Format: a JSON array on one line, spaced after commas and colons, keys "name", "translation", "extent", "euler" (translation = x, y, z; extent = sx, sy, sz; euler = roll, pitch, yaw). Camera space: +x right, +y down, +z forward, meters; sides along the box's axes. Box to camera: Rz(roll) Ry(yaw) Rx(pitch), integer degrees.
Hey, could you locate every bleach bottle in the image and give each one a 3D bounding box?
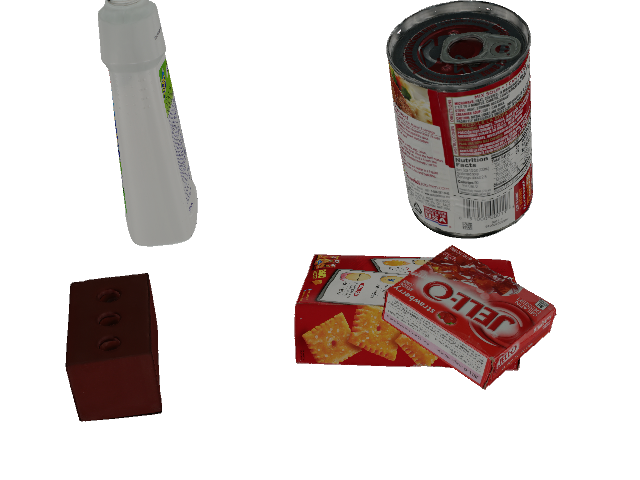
[{"name": "bleach bottle", "translation": [-0.157, -0.121, 0.952], "extent": [0.068, 0.251, 0.102], "euler": [-6, 37, -3]}]

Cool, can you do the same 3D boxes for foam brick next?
[{"name": "foam brick", "translation": [-0.130, 0.067, 0.673], "extent": [0.053, 0.051, 0.078], "euler": [-7, 39, -6]}]

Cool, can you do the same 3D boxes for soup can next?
[{"name": "soup can", "translation": [0.073, -0.059, 0.537], "extent": [0.068, 0.068, 0.102], "euler": [0, -44, 13]}]

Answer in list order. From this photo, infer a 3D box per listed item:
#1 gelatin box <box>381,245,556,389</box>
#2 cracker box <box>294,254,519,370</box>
[{"name": "gelatin box", "translation": [0.097, 0.047, 0.701], "extent": [0.089, 0.030, 0.073], "euler": [33, 45, 29]}, {"name": "cracker box", "translation": [0.089, 0.071, 1.076], "extent": [0.214, 0.072, 0.164], "euler": [2, 16, 6]}]
